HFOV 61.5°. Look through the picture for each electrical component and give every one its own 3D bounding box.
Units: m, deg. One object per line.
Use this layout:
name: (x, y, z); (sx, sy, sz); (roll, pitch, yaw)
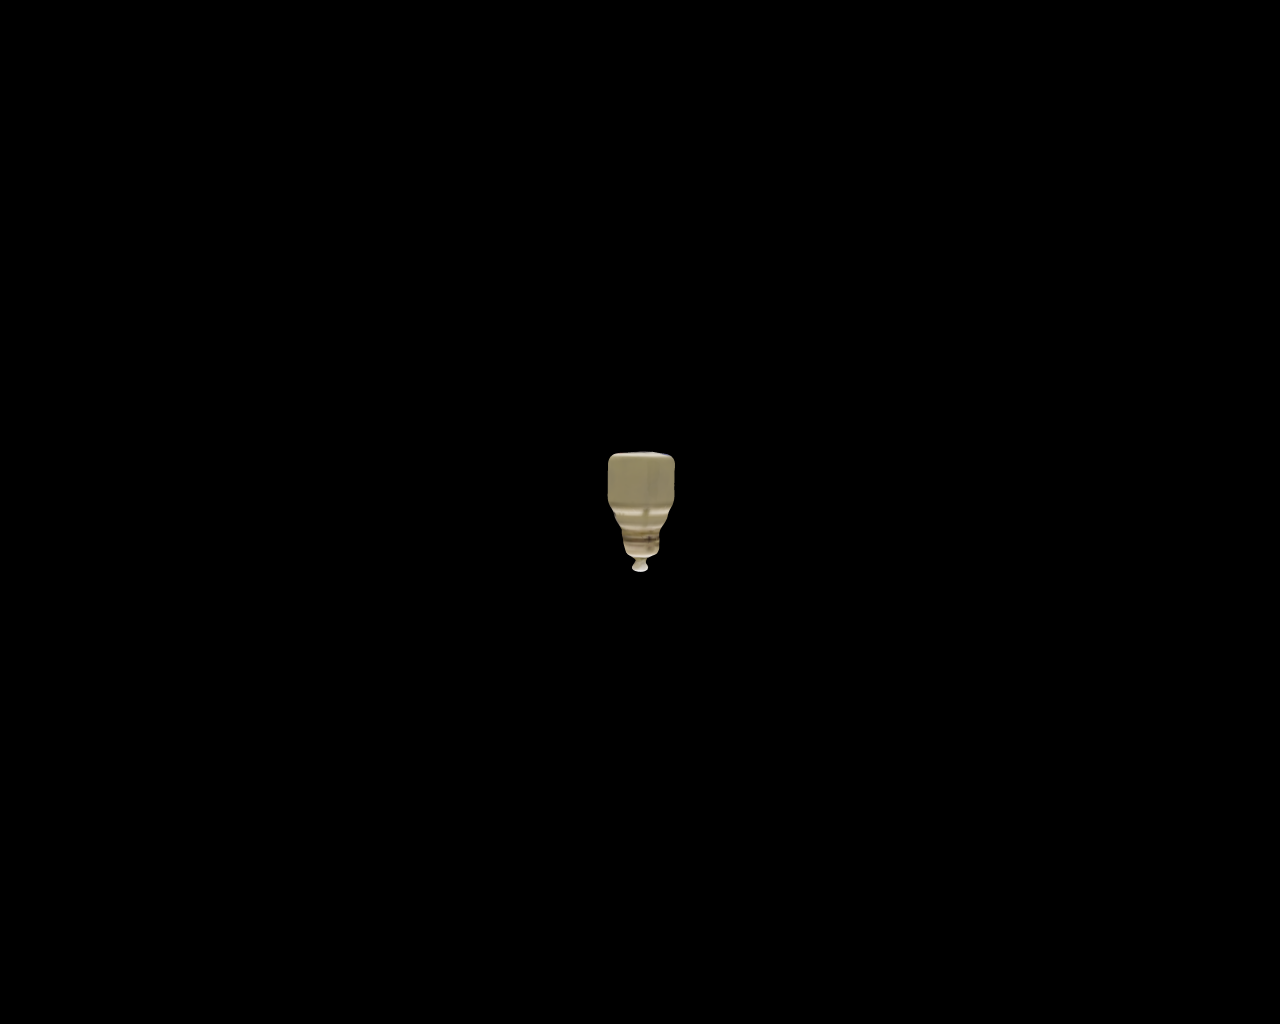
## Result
electrical component: (0.001, -0.003, 0.650); (0.040, 0.078, 0.040); (0, 5, 0)
